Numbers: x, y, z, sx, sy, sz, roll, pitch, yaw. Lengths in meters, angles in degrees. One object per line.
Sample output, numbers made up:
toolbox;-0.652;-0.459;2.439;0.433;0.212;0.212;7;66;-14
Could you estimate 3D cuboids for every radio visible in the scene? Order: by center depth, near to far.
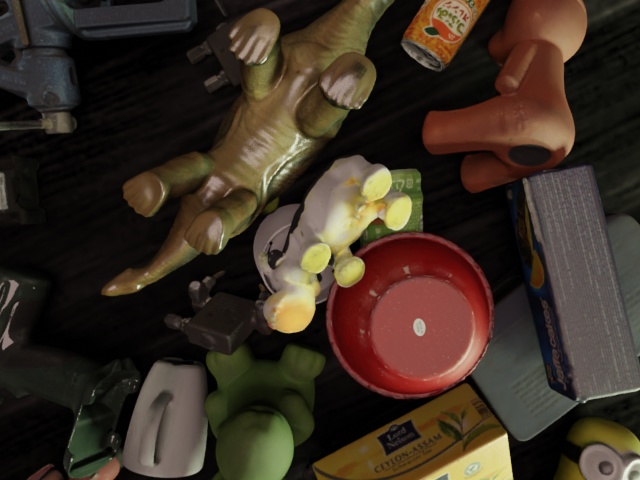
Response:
radio;0.247;0.081;0.552;0.229;0.073;0.131;-39;93;1

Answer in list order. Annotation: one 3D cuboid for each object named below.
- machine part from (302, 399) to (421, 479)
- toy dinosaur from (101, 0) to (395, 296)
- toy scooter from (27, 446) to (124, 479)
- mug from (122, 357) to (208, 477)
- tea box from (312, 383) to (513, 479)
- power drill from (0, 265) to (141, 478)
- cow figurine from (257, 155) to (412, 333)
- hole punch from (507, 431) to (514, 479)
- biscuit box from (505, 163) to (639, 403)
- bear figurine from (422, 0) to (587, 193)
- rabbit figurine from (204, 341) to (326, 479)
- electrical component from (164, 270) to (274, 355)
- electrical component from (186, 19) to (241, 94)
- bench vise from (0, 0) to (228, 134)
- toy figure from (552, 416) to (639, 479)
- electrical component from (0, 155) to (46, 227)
machine part;0.044;0.206;0.564;0.139;0.084;0.039;-30;68;-7
toy dinosaur;-0.022;-0.122;0.471;0.105;0.198;0.471;44;93;-3
toy scooter;-0.284;0.280;0.531;0.184;0.135;0.075;-36;95;3
mug;-0.156;0.175;0.543;0.081;0.109;0.107;6;82;8
tea box;0.090;0.221;0.508;0.170;0.068;0.098;-26;128;-5
power drill;-0.294;0.154;0.537;0.208;0.086;0.232;19;88;22
cow figurine;-0.003;-0.002;0.485;0.167;0.098;0.068;-50;128;4
hole punch;0.154;0.279;0.559;0.142;0.092;0.115;-22;90;5
biscuit box;0.224;0.038;0.483;0.063;0.059;0.202;-11;87;1
bear figurine;0.188;-0.161;0.524;0.132;0.120;0.196;-10;62;40
rabbit figurine;-0.066;0.181;0.507;0.121;0.170;0.159;11;93;-1
electrical component;-0.097;0.072;0.547;0.102;0.078;0.045;16;122;27
electrical component;-0.086;-0.193;0.554;0.094;0.021;0.063;-29;93;2
bench vise;-0.215;-0.212;0.504;0.241;0.129;0.223;-2;92;7
toy figure;0.275;0.273;0.563;0.082;0.089;0.180;11;103;-16
electrical component;-0.352;-0.045;0.550;0.119;0.048;0.074;-8;94;1
